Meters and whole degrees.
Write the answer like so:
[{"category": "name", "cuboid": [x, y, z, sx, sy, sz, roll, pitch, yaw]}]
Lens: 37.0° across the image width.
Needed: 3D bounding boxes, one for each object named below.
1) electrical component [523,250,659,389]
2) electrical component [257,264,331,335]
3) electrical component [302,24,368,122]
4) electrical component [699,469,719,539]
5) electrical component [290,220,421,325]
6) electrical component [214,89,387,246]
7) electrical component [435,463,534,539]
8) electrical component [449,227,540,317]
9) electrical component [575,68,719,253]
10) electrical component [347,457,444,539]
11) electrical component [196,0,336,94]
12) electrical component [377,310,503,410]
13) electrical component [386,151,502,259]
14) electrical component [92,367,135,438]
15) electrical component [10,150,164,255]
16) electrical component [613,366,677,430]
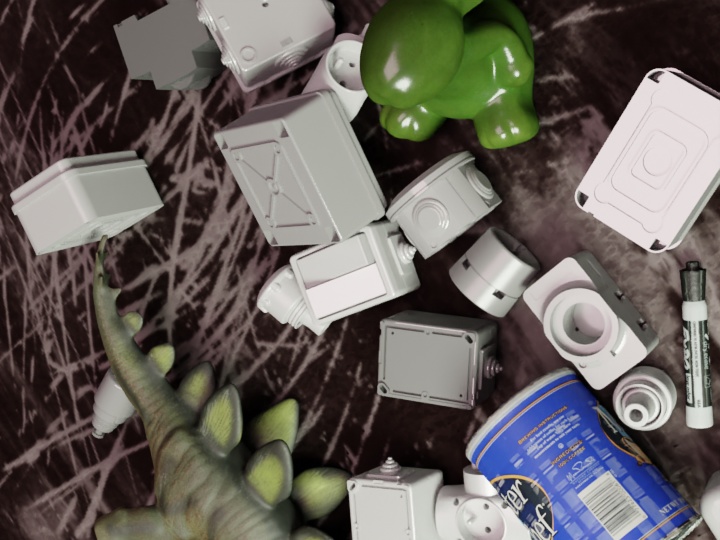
[{"category": "electrical component", "cuboid": [0.170, 0.036, 0.792, 0.050, 0.056, 0.089, -42, 79, 25]}, {"category": "electrical component", "cuboid": [-0.052, 0.029, 0.907, 0.062, 0.048, 0.048, 40, 113, 8]}, {"category": "electrical component", "cuboid": [-0.010, -0.159, 0.848, 0.043, 0.077, 0.079, 27, 69, -10]}, {"category": "electrical component", "cuboid": [0.290, 0.157, 0.750, 0.095, 0.059, 0.053, -35, 82, 26]}, {"category": "electrical component", "cuboid": [0.000, 0.000, 0.867, 0.096, 0.061, 0.061, -21, 88, 27]}, {"category": "electrical component", "cuboid": [-0.048, -0.077, 0.843, 0.109, 0.056, 0.108, -1, 121, 54]}, {"category": "electrical component", "cuboid": [0.102, 0.177, 0.852, 0.077, 0.044, 0.079, -2, 96, 26]}, {"category": "electrical component", "cuboid": [0.104, 0.000, 0.821, 0.055, 0.055, 0.047, 44, 110, 14]}, {"category": "electrical component", "cuboid": [0.214, -0.077, 0.754, 0.078, 0.057, 0.113, 35, 111, 18]}, {"category": "electrical component", "cuboid": [0.033, 0.198, 0.878, 0.062, 0.061, 0.096, -3, 93, 35]}, {"category": "electrical component", "cuboid": [-0.075, -0.204, 0.859, 0.100, 0.048, 0.099, -28, 84, -6]}, {"category": "electrical component", "cuboid": [0.069, 0.069, 0.843, 0.096, 0.061, 0.061, 6, 100, 25]}, {"category": "electrical component", "cuboid": [0.064, -0.050, 0.819, 0.080, 0.080, 0.051, -39, 85, 25]}, {"category": "electrical component", "cuboid": [-0.230, 0.125, 1.009, 0.040, 0.040, 0.078, 38, 112, 16]}, {"category": "electrical component", "cuboid": [-0.239, -0.061, 0.945, 0.078, 0.113, 0.057, -27, 88, 26]}, {"category": "electrical component", "cuboid": [0.205, 0.096, 0.780, 0.043, 0.062, 0.043, 5, 103, 22]}]
